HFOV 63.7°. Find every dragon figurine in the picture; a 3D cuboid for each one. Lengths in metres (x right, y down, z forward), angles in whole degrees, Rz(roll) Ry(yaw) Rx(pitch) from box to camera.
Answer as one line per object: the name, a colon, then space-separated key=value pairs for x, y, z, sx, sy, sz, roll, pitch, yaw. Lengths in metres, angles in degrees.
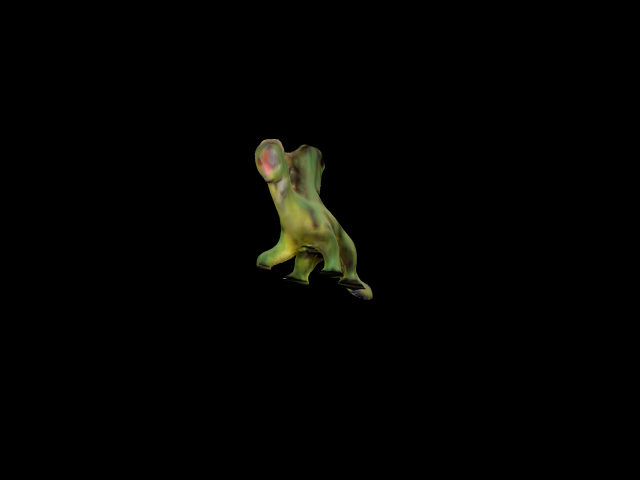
dragon figurine: x=0.003 y=-0.043 z=0.850 sx=0.122 sy=0.246 sz=0.406 roll=-8 pitch=-18 yaw=23
